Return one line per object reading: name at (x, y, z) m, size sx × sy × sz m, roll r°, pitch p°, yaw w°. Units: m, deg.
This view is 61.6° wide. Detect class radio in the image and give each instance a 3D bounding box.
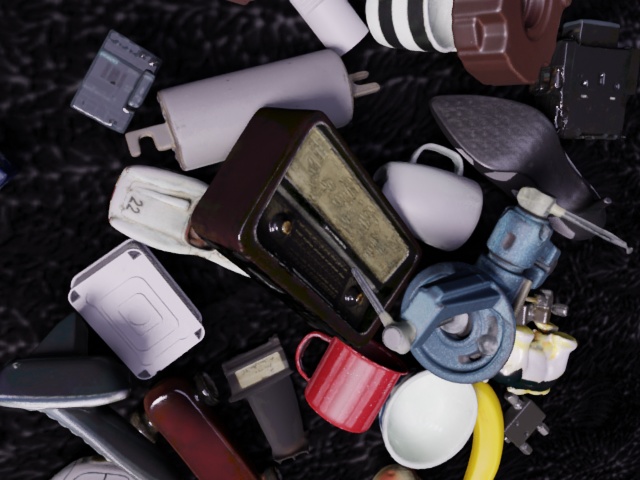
radio at (-0.001, -0.002, 0.500) m, size 0.131 × 0.073 × 0.229 m, roll -57°, pitch 134°, yaw -14°

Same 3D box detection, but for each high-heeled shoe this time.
high-heeled shoe at (0.231, -0.085, 0.634) m, size 0.249 × 0.145 × 0.086 m, roll 36°, pitch 88°, yaw 7°

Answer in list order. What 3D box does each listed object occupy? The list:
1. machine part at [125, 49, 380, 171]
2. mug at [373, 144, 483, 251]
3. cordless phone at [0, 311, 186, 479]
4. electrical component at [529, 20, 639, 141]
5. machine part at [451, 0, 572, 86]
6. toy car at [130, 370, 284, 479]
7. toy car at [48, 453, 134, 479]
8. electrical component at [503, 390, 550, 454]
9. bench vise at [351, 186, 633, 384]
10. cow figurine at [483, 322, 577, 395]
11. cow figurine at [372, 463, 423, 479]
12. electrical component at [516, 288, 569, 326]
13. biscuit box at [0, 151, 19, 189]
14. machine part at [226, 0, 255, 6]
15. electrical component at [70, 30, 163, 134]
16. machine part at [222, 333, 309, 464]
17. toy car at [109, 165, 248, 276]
machine part at (-0.059, -0.124, 0.506) m, size 0.243 × 0.079 × 0.079 m, roll -19°, pitch 106°, yaw -13°
mug at (0.111, -0.054, 0.578) m, size 0.107 × 0.081 × 0.109 m, roll 18°, pitch 84°, yaw -17°
cordless phone at (-0.184, 0.158, 0.471) m, size 0.184 × 0.146 × 0.089 m, roll 45°, pitch 64°, yaw -7°
electrical component at (0.307, -0.184, 0.629) m, size 0.115 × 0.058 × 0.134 m, roll -4°, pitch 102°, yaw -20°
machine part at (0.197, -0.243, 0.540) m, size 0.179 × 0.056 × 0.179 m, roll -19°, pitch 116°, yaw -45°
toy car at (-0.112, 0.226, 0.568) m, size 0.089 × 0.053 × 0.202 m, roll -35°, pitch 105°, yaw -4°
toy car at (-0.213, 0.263, 0.525) m, size 0.162 × 0.109 × 0.103 m, roll 17°, pitch 72°, yaw -10°
electrical component at (0.266, 0.242, 0.716) m, size 0.063 × 0.021 × 0.094 m, roll -46°, pitch 111°, yaw -5°
bench vise at (0.144, 0.052, 0.507) m, size 0.240 × 0.129 × 0.223 m, roll -5°, pitch 136°, yaw -50°
cow figurine at (0.226, 0.143, 0.662) m, size 0.167 × 0.068 × 0.098 m, roll 9°, pitch 104°, yaw -19°
cow figurine at (0.124, 0.334, 0.631) m, size 0.085 × 0.127 × 0.194 m, roll -43°, pitch 113°, yaw -9°
electrical component at (0.230, 0.070, 0.635) m, size 0.078 × 0.102 × 0.045 m, roll -14°, pitch 108°, yaw -42°
biscuit box at (-0.339, -0.110, 0.420) m, size 0.059 × 0.063 × 0.202 m, roll -41°, pitch 111°, yaw -8°
machine part at (-0.087, -0.324, 0.453) m, size 0.201 × 0.087 × 0.201 m, roll 17°, pitch 93°, yaw -21°
electrical component at (-0.168, -0.128, 0.445) m, size 0.047 × 0.119 × 0.074 m, roll 28°, pitch 93°, yaw -22°
machine part at (-0.052, 0.177, 0.589) m, size 0.084 × 0.039 × 0.138 m, roll -28°, pitch 106°, yaw -20°
toy car at (-0.099, -0.013, 0.524) m, size 0.201 × 0.056 × 0.073 m, roll 19°, pitch 94°, yaw -21°
